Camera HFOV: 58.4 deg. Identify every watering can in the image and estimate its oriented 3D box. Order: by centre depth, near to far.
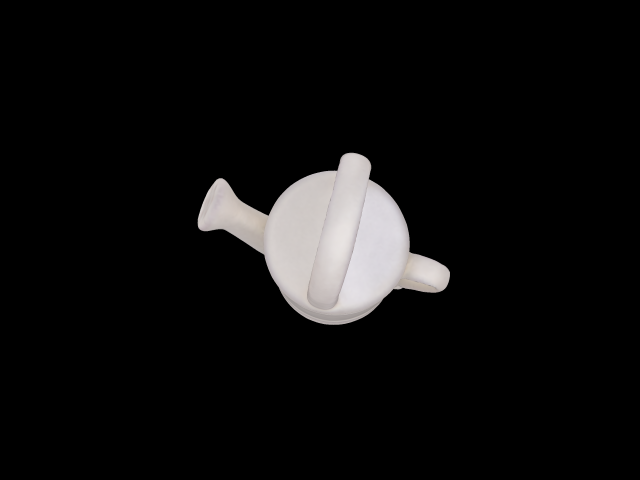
[{"bbox_3d":[0.003,0.004,0.400,0.173,0.194,0.101,-5,78,-1],"label":"watering can"}]
